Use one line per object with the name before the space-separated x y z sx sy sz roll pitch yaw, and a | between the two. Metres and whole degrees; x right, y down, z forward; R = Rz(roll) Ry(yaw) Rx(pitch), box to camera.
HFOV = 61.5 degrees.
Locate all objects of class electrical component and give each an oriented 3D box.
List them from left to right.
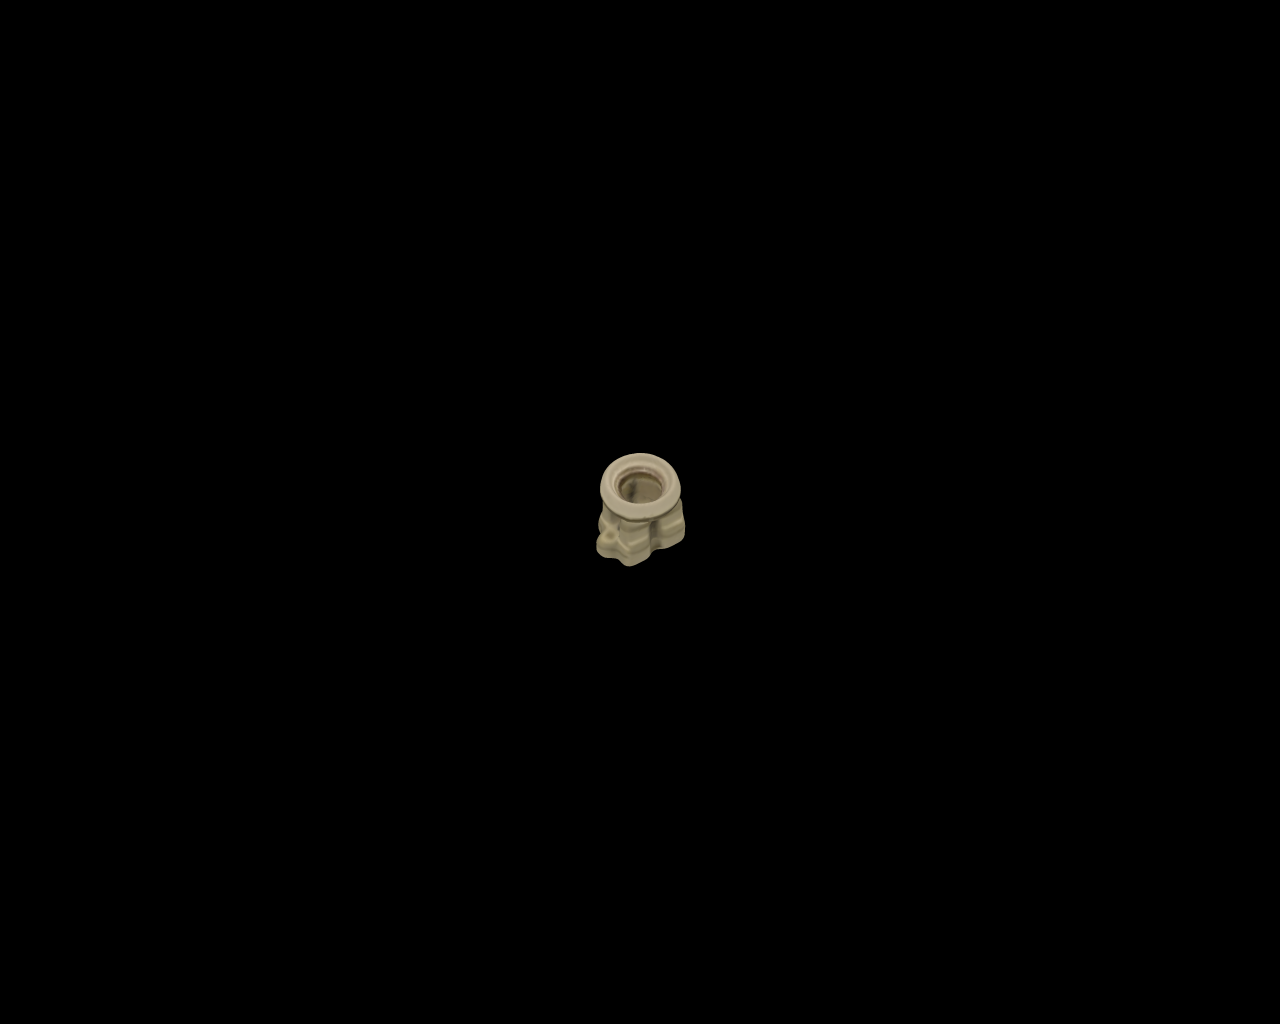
electrical component | 0.001 -0.003 0.650 0.066 0.048 0.055 -27 -33 -19
